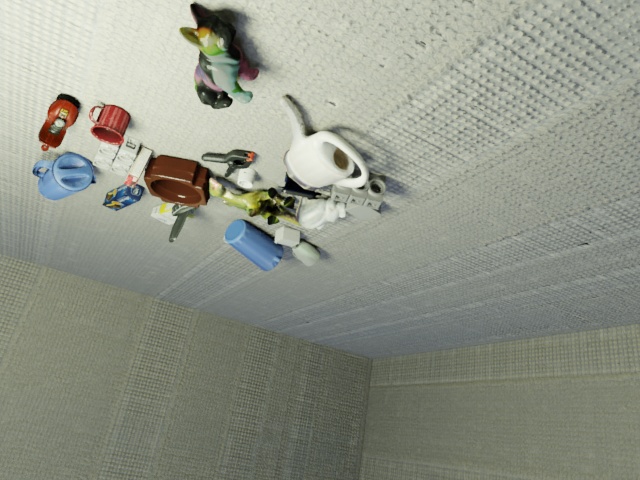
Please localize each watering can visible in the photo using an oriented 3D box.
[{"bbox_3d":[-0.023,-0.245,1.406,0.344,0.106,0.222,37,147,-25],"label":"watering can"}]

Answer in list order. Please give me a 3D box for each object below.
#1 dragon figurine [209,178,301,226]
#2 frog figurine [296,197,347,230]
[{"bbox_3d":[-0.220,-0.121,1.806,0.244,0.123,0.406,14,171,41],"label":"dragon figurine"},{"bbox_3d":[0.005,-0.087,1.731,0.160,0.125,0.134,18,137,10],"label":"frog figurine"}]
